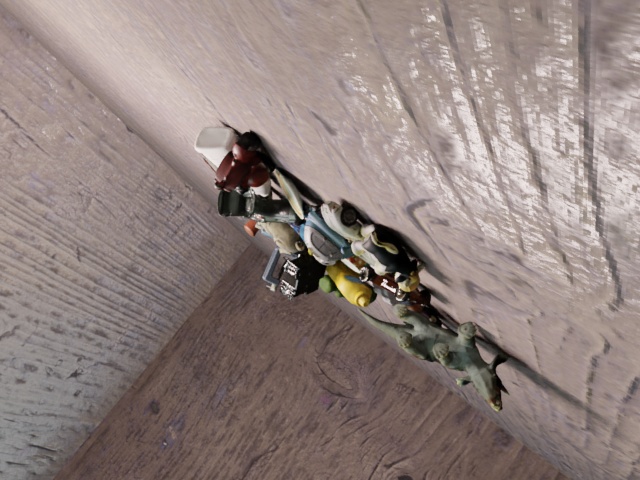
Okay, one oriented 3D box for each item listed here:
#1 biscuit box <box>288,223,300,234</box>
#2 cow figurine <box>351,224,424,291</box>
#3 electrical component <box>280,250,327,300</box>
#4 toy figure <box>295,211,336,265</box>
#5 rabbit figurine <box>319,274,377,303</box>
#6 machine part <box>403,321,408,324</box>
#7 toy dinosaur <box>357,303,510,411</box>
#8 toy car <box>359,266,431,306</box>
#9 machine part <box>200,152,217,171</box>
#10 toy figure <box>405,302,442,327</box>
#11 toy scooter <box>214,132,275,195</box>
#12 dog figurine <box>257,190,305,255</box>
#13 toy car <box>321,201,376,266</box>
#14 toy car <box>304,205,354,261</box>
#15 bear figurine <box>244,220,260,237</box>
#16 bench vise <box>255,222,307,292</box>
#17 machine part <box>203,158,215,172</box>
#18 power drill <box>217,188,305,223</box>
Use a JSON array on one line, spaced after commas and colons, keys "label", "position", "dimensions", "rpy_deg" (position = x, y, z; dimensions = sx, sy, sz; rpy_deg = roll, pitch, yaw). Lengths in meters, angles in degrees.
[{"label": "biscuit box", "position": [-0.003, -0.004, 1.475], "dimensions": [0.063, 0.059, 0.202], "rpy_deg": [30, 168, 45]}, {"label": "cow figurine", "position": [0.147, 0.038, 1.045], "dimensions": [0.167, 0.068, 0.098], "rpy_deg": [40, 166, -15]}, {"label": "electrical component", "position": [-0.039, 0.090, 1.469], "dimensions": [0.058, 0.134, 0.114], "rpy_deg": [36, 129, 30]}, {"label": "toy figure", "position": [0.005, -0.006, 1.375], "dimensions": [0.082, 0.089, 0.180], "rpy_deg": [43, 168, 47]}, {"label": "rabbit figurine", "position": [0.105, 0.145, 1.594], "dimensions": [0.170, 0.121, 0.159], "rpy_deg": [35, 177, 44]}, {"label": "machine part", "position": [0.290, 0.230, 1.449], "dimensions": [0.139, 0.084, 0.039], "rpy_deg": [32, 129, -6]}, {"label": "toy dinosaur", "position": [0.284, 0.256, 1.293], "dimensions": [0.405, 0.131, 0.192], "rpy_deg": [22, 158, 47]}, {"label": "toy car", "position": [0.178, 0.104, 1.265], "dimensions": [0.089, 0.053, 0.202], "rpy_deg": [18, -176, -34]}, {"label": "machine part", "position": [-0.243, -0.204, 1.400], "dimensions": [0.079, 0.079, 0.243], "rpy_deg": [35, 171, 28]}, {"label": "toy figure", "position": [0.254, 0.181, 1.375], "dimensions": [0.064, 0.058, 0.154], "rpy_deg": [-27, 119, 38]}, {"label": "toy scooter", "position": [-0.171, -0.149, 1.179], "dimensions": [0.075, 0.135, 0.183], "rpy_deg": [36, 172, 15]}, {"label": "dog figurine", "position": [-0.124, -0.060, 1.503], "dimensions": [0.173, 0.121, 0.190], "rpy_deg": [28, 165, 50]}, {"label": "toy car", "position": [0.078, -0.009, 1.111], "dimensions": [0.201, 0.056, 0.074], "rpy_deg": [42, 171, -23]}, {"label": "toy car", "position": [0.019, -0.005, 1.239], "dimensions": [0.161, 0.103, 0.109], "rpy_deg": [39, 171, -9]}, {"label": "bear figurine", "position": [-0.142, -0.017, 1.803], "dimensions": [0.196, 0.132, 0.120], "rpy_deg": [46, 174, -4]}, {"label": "bench vise", "position": [-0.121, 0.039, 1.679], "dimensions": [0.223, 0.240, 0.129], "rpy_deg": [25, 172, -13]}, {"label": "machine part", "position": [-0.267, -0.203, 1.581], "dimensions": [0.179, 0.056, 0.179], "rpy_deg": [40, 172, 6]}, {"label": "power drill", "position": [-0.169, -0.079, 1.360], "dimensions": [0.232, 0.086, 0.207], "rpy_deg": [5, 172, 26]}]
